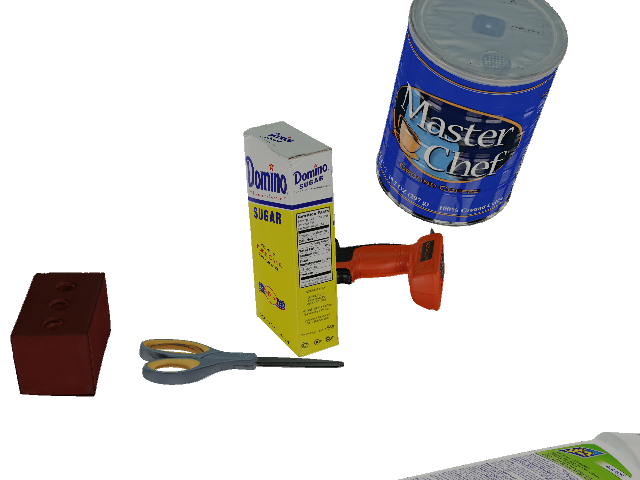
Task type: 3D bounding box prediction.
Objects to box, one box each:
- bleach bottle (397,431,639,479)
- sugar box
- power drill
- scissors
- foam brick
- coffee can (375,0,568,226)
[{"bbox_3d":[0.141,0.160,0.619,0.250,0.068,0.103,-8,20,-27],"label":"bleach bottle"},{"bbox_3d":[-0.025,-0.002,0.889,0.048,0.176,0.093,-16,26,-23],"label":"sugar box"},{"bbox_3d":[0.041,0.040,1.188,0.188,0.057,0.184,1,29,11],"label":"power drill"},{"bbox_3d":[-0.084,0.123,1.033,0.202,0.016,0.096,7,17,10],"label":"scissors"},{"bbox_3d":[-0.179,0.064,0.742,0.053,0.051,0.078,0,31,-2],"label":"foam brick"},{"bbox_3d":[0.099,-0.093,0.730,0.102,0.103,0.140,0,-39,-9],"label":"coffee can"}]
